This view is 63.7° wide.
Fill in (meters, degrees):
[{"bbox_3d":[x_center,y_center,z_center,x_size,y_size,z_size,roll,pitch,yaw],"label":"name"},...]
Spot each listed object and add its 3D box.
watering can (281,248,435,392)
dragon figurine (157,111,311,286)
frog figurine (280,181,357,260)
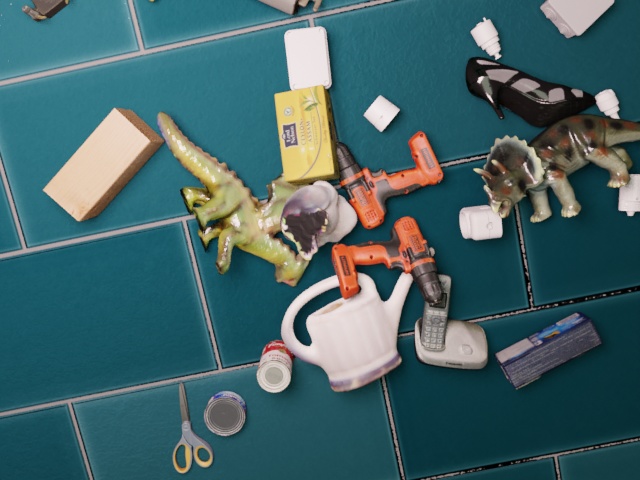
[{"bbox_3d":[0.101,0.163,1.027,0.348,0.104,0.223,-21,95,-5],"label":"watering can"},{"bbox_3d":[-0.137,-0.085,1.008,0.244,0.122,0.407,-21,100,-14],"label":"dragon figurine"},{"bbox_3d":[0.003,-0.049,0.978,0.123,0.162,0.135,15,118,24],"label":"frog figurine"}]
